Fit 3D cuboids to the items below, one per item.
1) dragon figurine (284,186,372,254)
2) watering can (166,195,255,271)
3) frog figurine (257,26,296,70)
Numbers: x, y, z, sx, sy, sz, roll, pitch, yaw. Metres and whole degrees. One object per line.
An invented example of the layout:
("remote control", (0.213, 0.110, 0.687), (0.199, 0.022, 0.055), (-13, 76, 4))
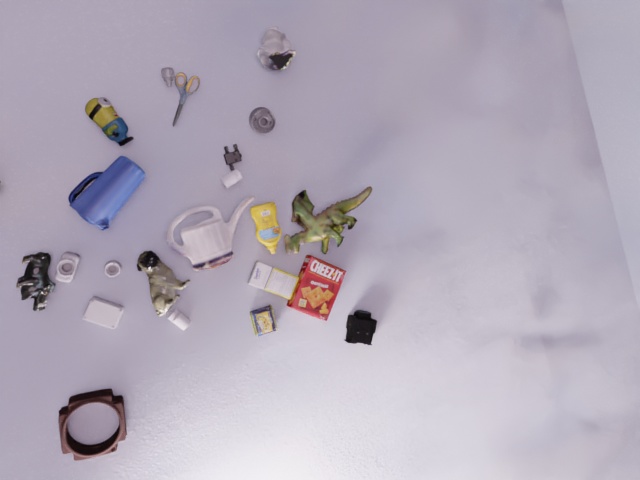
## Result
("dragon figurine", (0.006, -0.100, 1.995), (0.242, 0.121, 0.414), (35, 77, -9))
("watering can", (-0.368, -0.023, 1.848), (0.350, 0.104, 0.223), (-20, 99, -19))
("frog figurine", (-0.175, -0.721, 1.937), (0.138, 0.120, 0.162), (-26, 64, -9))
